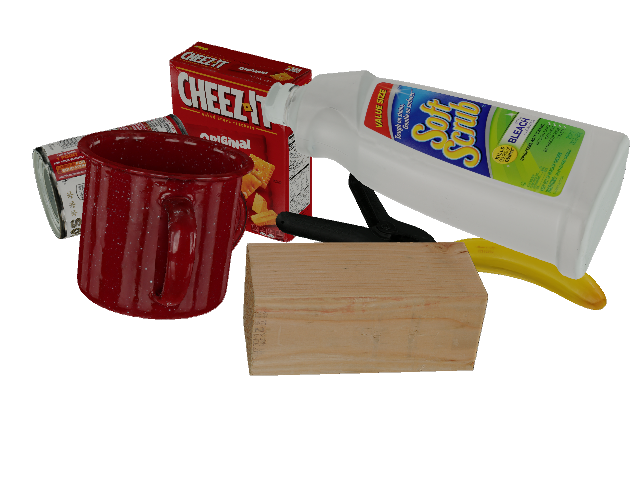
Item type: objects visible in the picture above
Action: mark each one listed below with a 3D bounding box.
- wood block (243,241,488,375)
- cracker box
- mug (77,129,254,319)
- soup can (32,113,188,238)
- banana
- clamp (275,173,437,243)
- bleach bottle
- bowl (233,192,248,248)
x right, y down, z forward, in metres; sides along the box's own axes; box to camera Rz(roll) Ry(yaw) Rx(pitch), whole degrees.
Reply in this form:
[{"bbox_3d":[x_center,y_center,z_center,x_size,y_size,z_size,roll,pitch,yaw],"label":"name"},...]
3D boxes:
[{"bbox_3d":[0.036,0.061,0.977,0.206,0.090,0.091,0,33,-9],"label":"wood block"},{"bbox_3d":[-0.096,-0.117,1.302,0.164,0.214,0.072,18,38,24],"label":"cracker box"},{"bbox_3d":[-0.083,-0.005,0.562,0.093,0.081,0.117,2,19,-21],"label":"mug"},{"bbox_3d":[-0.145,-0.046,0.756,0.102,0.068,0.069,-16,6,-21],"label":"soup can"},{"bbox_3d":[0.202,0.031,1.098,0.198,0.037,0.069,10,47,26],"label":"banana"},{"bbox_3d":[0.061,-0.001,1.247,0.210,0.036,0.164,39,43,26],"label":"clamp"},{"bbox_3d":[0.073,-0.059,0.730,0.251,0.102,0.068,18,-36,21],"label":"bleach bottle"},{"bbox_3d":[-0.154,-0.032,1.035,0.162,0.162,0.055,0,-44,13],"label":"bowl"}]
